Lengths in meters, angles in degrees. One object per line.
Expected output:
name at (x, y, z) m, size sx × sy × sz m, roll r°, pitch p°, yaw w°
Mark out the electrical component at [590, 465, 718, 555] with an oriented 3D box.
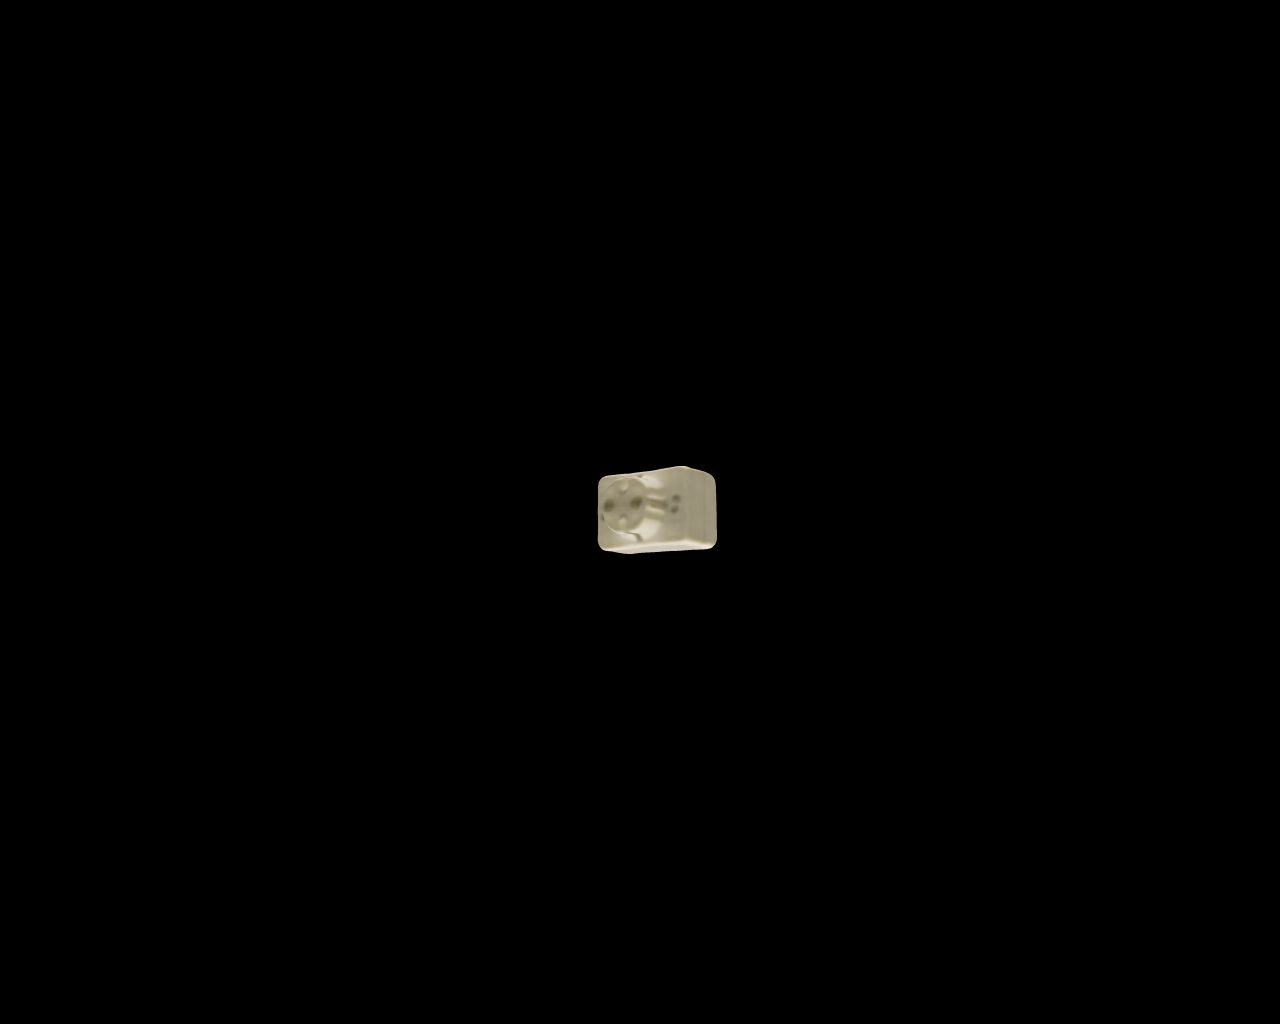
electrical component at (0.001, -0.003, 0.650) m, size 0.065 × 0.047 × 0.077 m, roll -5°, pitch -10°, yaw 32°
